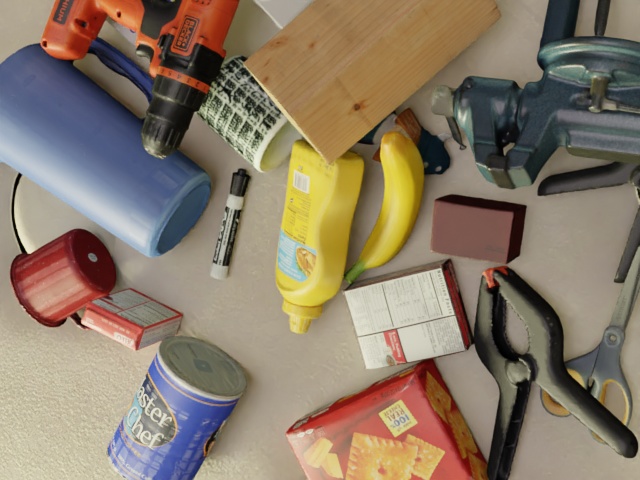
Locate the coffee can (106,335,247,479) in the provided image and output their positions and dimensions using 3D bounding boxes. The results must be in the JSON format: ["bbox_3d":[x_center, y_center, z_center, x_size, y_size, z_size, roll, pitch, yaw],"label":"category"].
[{"bbox_3d":[-0.154,0.188,1.145,0.103,0.102,0.140,34,110,14],"label":"coffee can"}]

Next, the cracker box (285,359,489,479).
[{"bbox_3d":[0.085,0.249,1.071,0.164,0.072,0.214,-28,88,24],"label":"cracker box"}]

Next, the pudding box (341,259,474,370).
[{"bbox_3d":[0.088,0.076,1.061,0.114,0.039,0.090,-15,93,22],"label":"pudding box"}]

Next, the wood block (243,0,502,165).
[{"bbox_3d":[0.048,-0.180,0.959,0.206,0.090,0.090,-41,51,2],"label":"wood block"}]

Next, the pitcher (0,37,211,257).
[{"bbox_3d":[-0.231,-0.099,1.127,0.243,0.144,0.149,35,123,10],"label":"pitcher"}]

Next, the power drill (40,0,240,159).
[{"bbox_3d":[-0.182,-0.190,1.051,0.188,0.057,0.184,23,90,23],"label":"power drill"}]

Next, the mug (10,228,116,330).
[{"bbox_3d":[-0.275,0.049,1.186,0.082,0.093,0.117,-28,104,19],"label":"mug"}]

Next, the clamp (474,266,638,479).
[{"bbox_3d":[0.205,0.124,1.001,0.165,0.036,0.210,-17,82,43],"label":"clamp"}]

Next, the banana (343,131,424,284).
[{"bbox_3d":[0.070,-0.034,1.015,0.037,0.069,0.198,34,139,21],"label":"banana"}]

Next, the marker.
[{"bbox_3d":[-0.096,-0.018,1.133,0.020,0.020,0.121,19,105,19],"label":"marker"}]

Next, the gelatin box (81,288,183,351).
[{"bbox_3d":[-0.203,0.086,1.156,0.073,0.089,0.030,24,106,17],"label":"gelatin box"}]

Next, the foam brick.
[{"bbox_3d":[0.150,-0.011,1.014,0.078,0.051,0.053,10,103,21],"label":"foam brick"}]

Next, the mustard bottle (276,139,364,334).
[{"bbox_3d":[-0.007,0.001,1.066,0.096,0.058,0.192,30,114,55],"label":"mustard bottle"}]

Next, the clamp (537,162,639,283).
[{"bbox_3d":[0.296,-0.042,0.957,0.172,0.039,0.120,-33,95,26],"label":"clamp"}]

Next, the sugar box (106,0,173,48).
[{"bbox_3d":[-0.157,-0.288,1.104,0.093,0.048,0.176,43,115,12],"label":"sugar box"}]

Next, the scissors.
[{"bbox_3d":[0.254,0.094,0.994,0.096,0.016,0.202,6,107,27],"label":"scissors"}]
